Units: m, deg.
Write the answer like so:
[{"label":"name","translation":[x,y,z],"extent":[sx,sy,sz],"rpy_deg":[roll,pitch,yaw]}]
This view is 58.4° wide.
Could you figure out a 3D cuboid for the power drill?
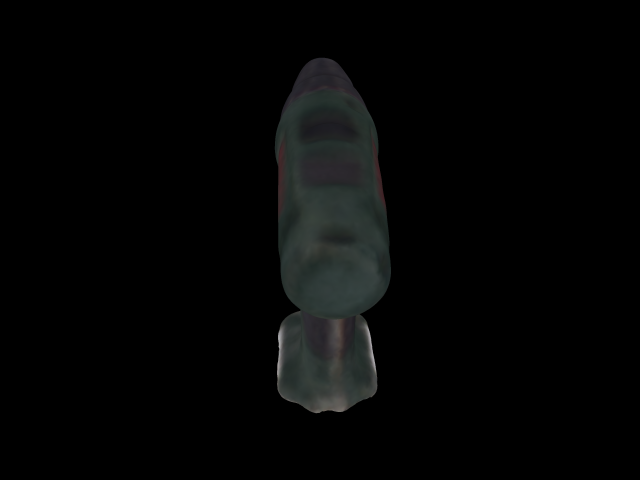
[{"label":"power drill","translation":[0.004,0.001,0.400],"extent":[0.075,0.208,0.229],"rpy_deg":[-2,31,-3]}]
